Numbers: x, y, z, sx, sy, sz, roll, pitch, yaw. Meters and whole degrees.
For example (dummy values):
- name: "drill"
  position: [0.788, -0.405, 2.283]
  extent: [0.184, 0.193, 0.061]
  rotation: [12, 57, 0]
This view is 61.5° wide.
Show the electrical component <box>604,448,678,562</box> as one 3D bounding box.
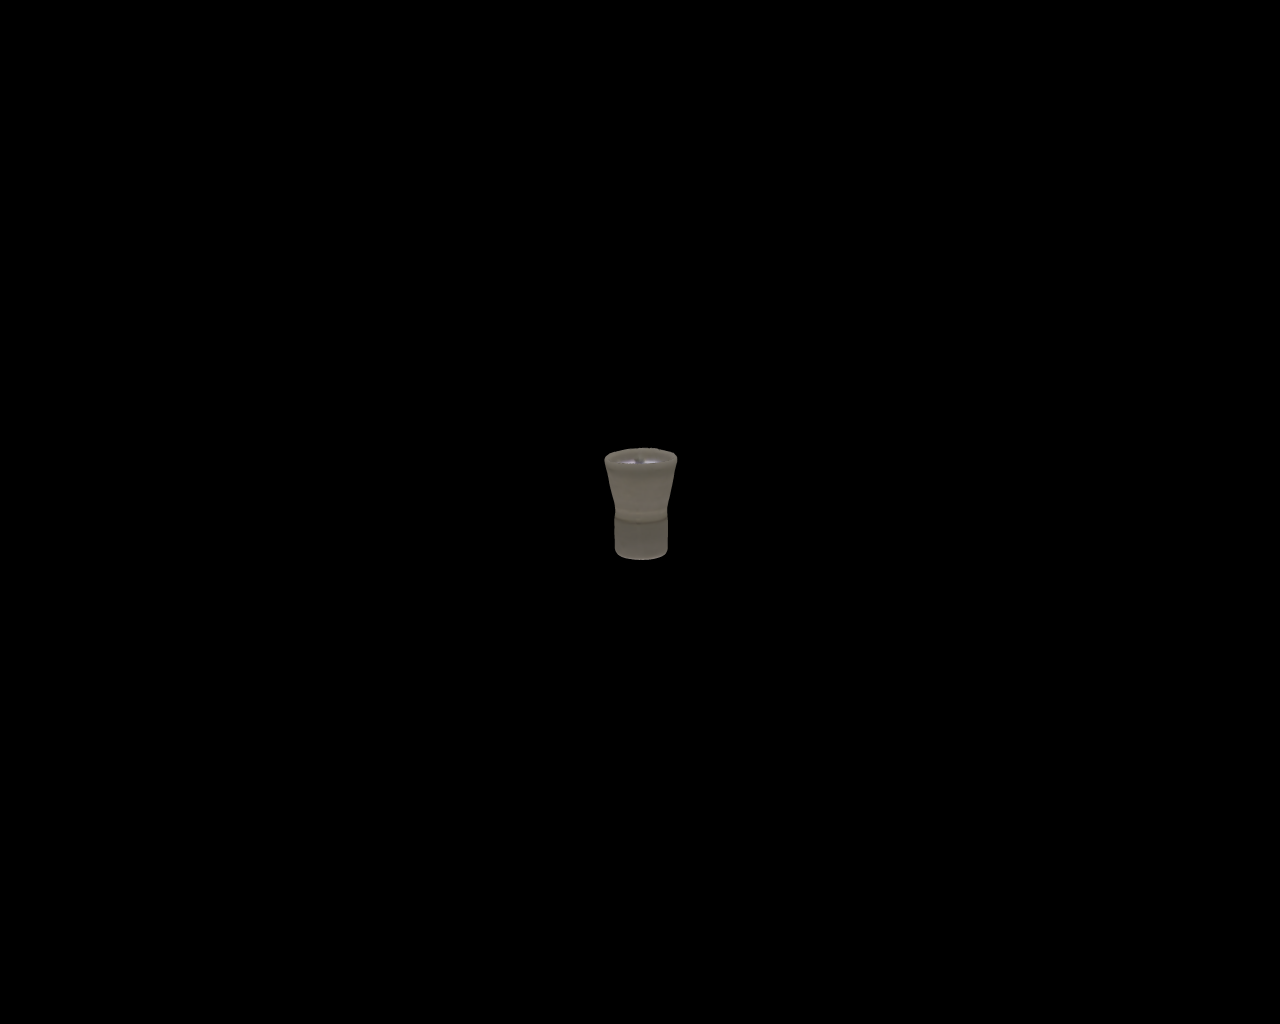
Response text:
- name: "electrical component"
  position: [0.001, -0.003, 0.650]
  extent: [0.044, 0.065, 0.044]
  rotation: [0, 15, 0]
